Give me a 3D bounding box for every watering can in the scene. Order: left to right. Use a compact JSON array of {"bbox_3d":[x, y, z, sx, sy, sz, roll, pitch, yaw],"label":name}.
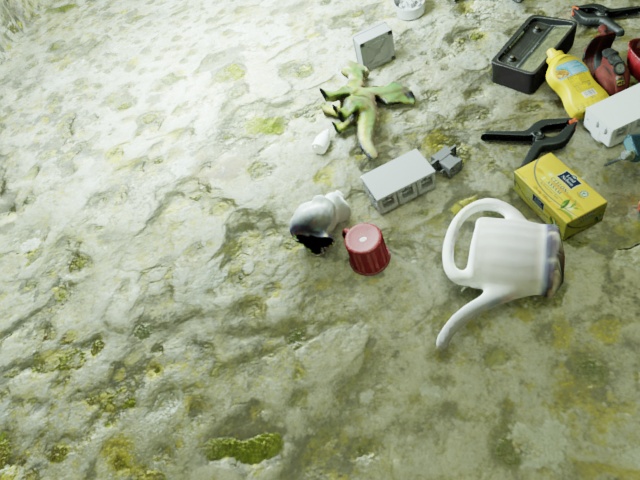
[{"bbox_3d":[0.343,0.064,0.981,0.224,0.102,0.355,6,57,20],"label":"watering can"}]

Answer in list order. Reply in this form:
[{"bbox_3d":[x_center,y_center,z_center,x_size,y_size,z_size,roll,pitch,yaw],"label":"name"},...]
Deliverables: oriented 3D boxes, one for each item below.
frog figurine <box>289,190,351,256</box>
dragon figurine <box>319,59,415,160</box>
[{"bbox_3d":[0.004,-0.058,1.162,0.123,0.134,0.163,16,60,8],"label":"frog figurine"},{"bbox_3d":[0.141,-0.365,1.375,0.244,0.119,0.418,-24,52,-11],"label":"dragon figurine"}]
